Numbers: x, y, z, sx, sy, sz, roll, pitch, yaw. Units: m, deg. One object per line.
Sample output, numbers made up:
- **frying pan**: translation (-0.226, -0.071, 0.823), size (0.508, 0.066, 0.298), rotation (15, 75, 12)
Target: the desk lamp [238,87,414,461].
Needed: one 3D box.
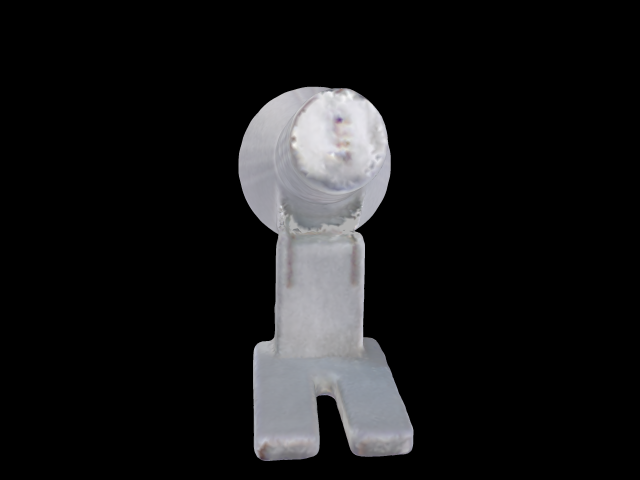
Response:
- **desk lamp**: translation (0.004, 0.001, 0.400), size (0.118, 0.214, 0.203), rotation (-2, 18, -7)
